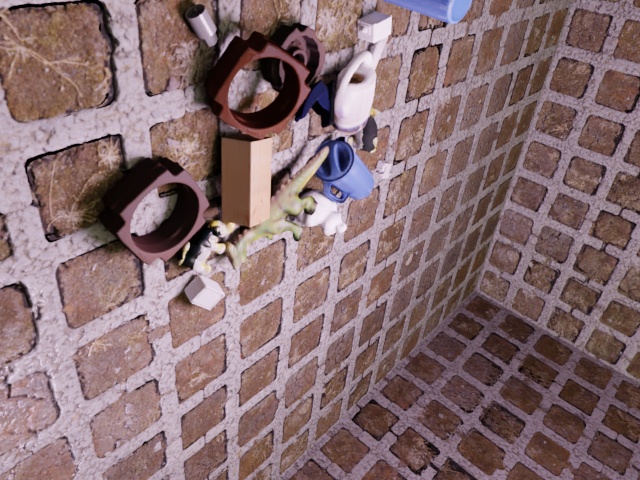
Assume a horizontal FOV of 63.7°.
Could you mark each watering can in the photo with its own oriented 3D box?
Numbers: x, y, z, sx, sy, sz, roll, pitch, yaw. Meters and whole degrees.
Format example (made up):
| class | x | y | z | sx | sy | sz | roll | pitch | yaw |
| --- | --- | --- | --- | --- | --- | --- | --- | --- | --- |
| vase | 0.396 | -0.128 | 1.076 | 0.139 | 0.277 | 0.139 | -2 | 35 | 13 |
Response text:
| class | x | y | z | sx | sy | sz | roll | pitch | yaw |
| --- | --- | --- | --- | --- | --- | --- | --- | --- | --- |
| watering can | 0.116 | -0.442 | 1.470 | 0.104 | 0.219 | 0.355 | 23 | 48 | 14 |

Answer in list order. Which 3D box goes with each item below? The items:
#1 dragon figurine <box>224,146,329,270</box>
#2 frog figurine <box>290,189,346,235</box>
| class | x | y | z | sx | sy | sz | roll | pitch | yaw |
| --- | --- | --- | --- | --- | --- | --- | --- | --- | --- |
| dragon figurine | -0.138 | -0.104 | 1.403 | 0.123 | 0.408 | 0.241 | 30 | 8 | 39 |
| frog figurine | 0.005 | -0.079 | 1.565 | 0.161 | 0.120 | 0.139 | 30 | 32 | 32 |
